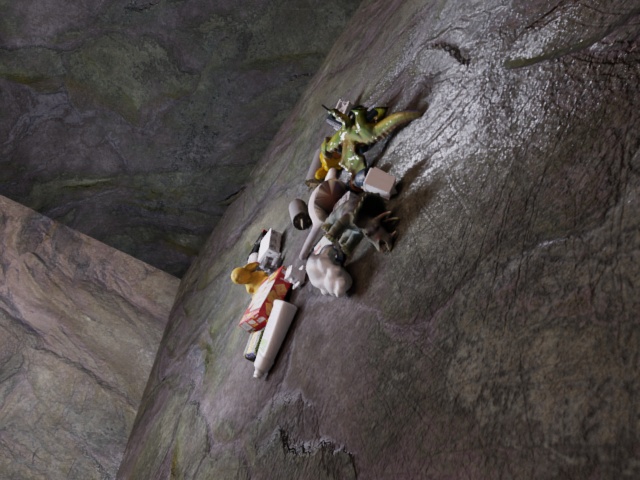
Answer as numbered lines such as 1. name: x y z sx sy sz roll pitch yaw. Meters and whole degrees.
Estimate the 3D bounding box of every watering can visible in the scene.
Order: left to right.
1. watering can: 0.005 -0.090 1.788 0.224 0.104 0.349 170 118 -81

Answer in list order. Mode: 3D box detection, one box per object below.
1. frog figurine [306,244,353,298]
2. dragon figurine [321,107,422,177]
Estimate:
1. frog figurine: 0.026 0.108 1.438 0.163 0.123 0.134 -99 8 -49
2. dragon figurine: 0.150 -0.323 1.716 0.412 0.123 0.240 16 109 42
